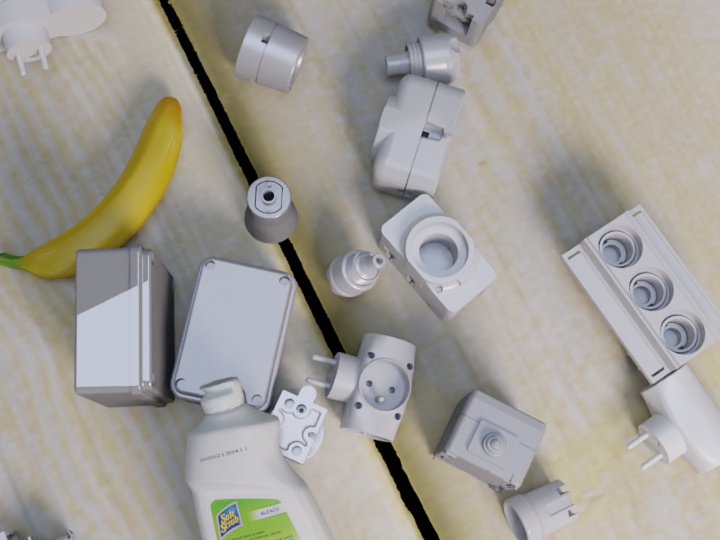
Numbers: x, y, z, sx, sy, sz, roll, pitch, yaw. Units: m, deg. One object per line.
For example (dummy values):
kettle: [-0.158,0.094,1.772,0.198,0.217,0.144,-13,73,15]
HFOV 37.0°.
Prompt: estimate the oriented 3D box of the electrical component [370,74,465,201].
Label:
electrical component: [0.044,-0.109,0.887,0.059,0.053,0.095,17,77,1]

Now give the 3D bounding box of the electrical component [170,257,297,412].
electrical component: [-0.098,0.053,0.842,0.078,0.057,0.113,12,77,0]

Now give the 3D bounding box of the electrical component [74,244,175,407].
electrical component: [-0.177,0.046,0.813,0.056,0.108,0.108,-3,77,-1]

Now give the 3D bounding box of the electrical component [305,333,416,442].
electrical component: [-0.002,0.087,0.842,0.079,0.044,0.077,17,77,-10]

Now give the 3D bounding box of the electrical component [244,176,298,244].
electrical component: [-0.072,-0.050,0.862,0.044,0.065,0.044,1,77,-3]

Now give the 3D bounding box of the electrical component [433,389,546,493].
electrical component: [0.099,0.126,0.815,0.062,0.096,0.061,27,77,4]

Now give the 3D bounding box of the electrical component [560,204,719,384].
electrical component: [0.225,0.021,0.863,0.079,0.063,0.121,-33,81,-9]

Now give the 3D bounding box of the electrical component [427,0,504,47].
electrical component: [0.100,-0.244,0.920,0.050,0.055,0.089,30,78,4]

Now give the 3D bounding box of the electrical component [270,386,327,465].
electrical component: [-0.051,0.123,0.829,0.048,0.055,0.066,24,77,3]

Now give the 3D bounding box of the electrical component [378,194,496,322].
electrical component: [0.061,-0.010,0.865,0.050,0.055,0.089,-39,82,-10]

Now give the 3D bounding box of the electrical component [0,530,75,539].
electrical component: [-0.238,0.229,0.803,0.064,0.042,0.081,-21,80,-11]

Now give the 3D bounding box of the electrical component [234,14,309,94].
electrical component: [-0.073,-0.179,0.898,0.047,0.055,0.055,21,77,-2]

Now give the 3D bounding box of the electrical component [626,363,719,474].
electrical component: [0.248,0.127,0.849,0.079,0.044,0.077,-32,81,-9]

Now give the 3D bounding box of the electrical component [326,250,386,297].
electrical component: [0.000,0.000,0.854,0.035,0.061,0.035,9,71,-28]

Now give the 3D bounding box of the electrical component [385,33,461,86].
electrical component: [0.053,-0.176,0.909,0.062,0.043,0.043,-8,78,-3]

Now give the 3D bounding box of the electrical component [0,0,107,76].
electrical component: [-0.278,-0.197,0.891,0.138,0.052,0.073,-17,79,-7]

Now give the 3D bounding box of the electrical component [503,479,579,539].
electrical component: [0.141,0.187,0.833,0.046,0.040,0.040,-22,79,-14]
